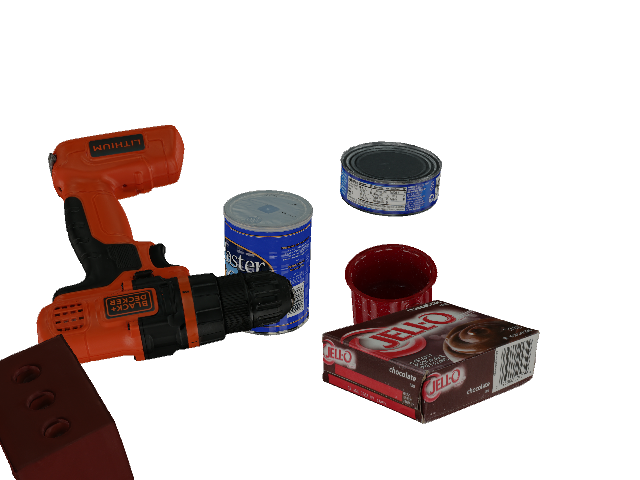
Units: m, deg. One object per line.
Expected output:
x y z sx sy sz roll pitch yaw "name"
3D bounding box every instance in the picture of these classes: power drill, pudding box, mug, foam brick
-0.125 0.000 0.800 0.184 0.188 0.057 -9 -37 -11 "power drill"
0.070 0.074 0.686 0.113 0.039 0.090 -10 19 -41 "pudding box"
0.079 0.069 1.086 0.093 0.081 0.117 -23 41 -22 "mug"
-0.137 0.098 0.546 0.053 0.051 0.078 -24 42 -21 "foam brick"

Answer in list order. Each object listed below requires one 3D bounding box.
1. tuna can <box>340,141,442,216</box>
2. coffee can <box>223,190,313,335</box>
0.059 -0.053 0.907 0.086 0.034 0.086 2 27 -1 "tuna can"
-0.062 0.025 1.248 0.103 0.140 0.103 1 26 -1 "coffee can"
